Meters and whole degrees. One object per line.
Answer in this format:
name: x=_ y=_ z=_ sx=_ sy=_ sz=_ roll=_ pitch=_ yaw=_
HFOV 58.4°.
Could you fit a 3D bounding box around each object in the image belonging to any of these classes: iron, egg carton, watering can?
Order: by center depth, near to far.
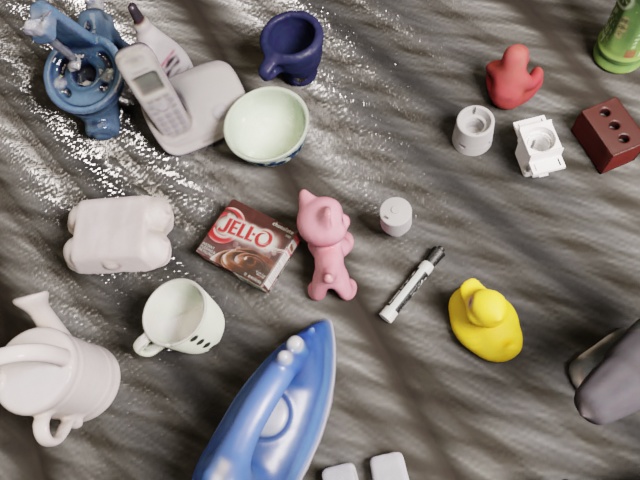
iron: x=-0.056 y=0.187 z=0.638 sx=0.118 sy=0.141 sz=0.258 roll=22 pitch=73 yaw=16
watering can: x=-0.325 y=0.146 z=0.664 sx=0.101 sy=0.194 sz=0.172 roll=-36 pitch=68 yaw=-7
egg carton: x=-0.274 y=-0.005 z=0.784 sx=0.150 sy=0.069 sz=0.107 roll=-5 pitch=68 yaw=6

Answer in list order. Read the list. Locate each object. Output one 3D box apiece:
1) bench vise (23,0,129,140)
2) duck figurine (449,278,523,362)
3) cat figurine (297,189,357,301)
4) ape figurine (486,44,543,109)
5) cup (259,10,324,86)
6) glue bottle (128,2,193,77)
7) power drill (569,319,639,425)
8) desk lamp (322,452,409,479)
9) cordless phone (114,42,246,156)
bench vise: x=-0.355 y=-0.277 z=0.823 sx=0.121 sy=0.220 sz=0.207 roll=-22 pitch=67 yaw=-1
duck figurine: x=0.197 y=0.090 z=0.671 sx=0.077 sy=0.086 sz=0.104 roll=-31 pitch=67 yaw=-5
cat figurine: x=0.007 y=0.003 z=0.715 sx=0.067 sy=0.118 sz=0.128 roll=-7 pitch=68 yaw=6
ape figurine: x=0.265 y=-0.231 z=0.786 sx=0.077 sy=0.092 sz=0.076 roll=32 pitch=76 yaw=19
cup: x=-0.042 y=-0.261 z=0.840 sx=0.091 sy=0.095 sz=0.118 roll=31 pitch=76 yaw=18
glue bottle: x=-0.238 y=-0.276 z=0.831 sx=0.037 sy=0.173 sz=0.078 roll=23 pitch=73 yaw=16
power drill: x=0.328 y=0.119 z=0.574 sx=0.230 sy=0.209 sz=0.075 roll=-34 pitch=68 yaw=-6
desk lamp: x=0.050 y=0.311 z=0.535 sx=0.118 sy=0.214 sz=0.203 roll=-15 pitch=67 yaw=2
cordless phone: x=-0.187 y=-0.211 z=0.791 sx=0.147 sy=0.185 sz=0.094 roll=-27 pitch=67 yaw=-3
